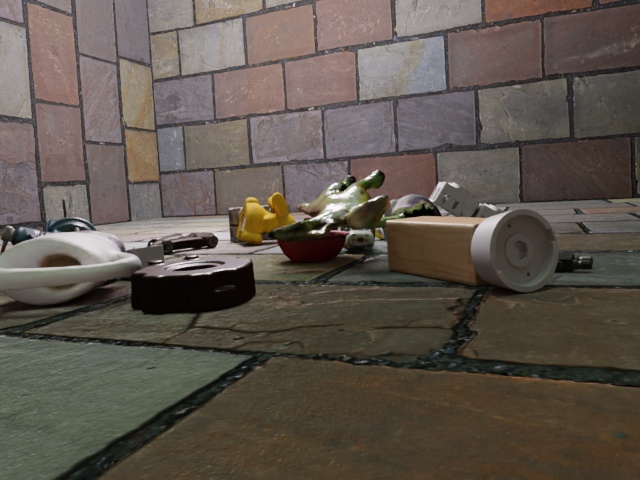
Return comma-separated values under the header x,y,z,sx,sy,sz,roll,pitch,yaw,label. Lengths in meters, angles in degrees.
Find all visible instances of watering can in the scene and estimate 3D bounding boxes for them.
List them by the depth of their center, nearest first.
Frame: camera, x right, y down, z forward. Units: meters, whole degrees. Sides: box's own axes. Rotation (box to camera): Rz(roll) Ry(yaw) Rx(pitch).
x,y,z,sx,sy,sz,roll,pitch,yaw,label
-0.446,0.044,0.792,0.348,0.104,0.225,-3,5,-5,watering can

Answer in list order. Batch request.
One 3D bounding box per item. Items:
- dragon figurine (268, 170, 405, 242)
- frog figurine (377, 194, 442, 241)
x,y,z,sx,sy,sz,roll,pitch,yaw,label
0.003,-0.051,1.012,0.245,0.122,0.408,-18,8,-39,dragon figurine
0.207,-0.036,1.191,0.137,0.124,0.158,29,-9,-7,frog figurine
